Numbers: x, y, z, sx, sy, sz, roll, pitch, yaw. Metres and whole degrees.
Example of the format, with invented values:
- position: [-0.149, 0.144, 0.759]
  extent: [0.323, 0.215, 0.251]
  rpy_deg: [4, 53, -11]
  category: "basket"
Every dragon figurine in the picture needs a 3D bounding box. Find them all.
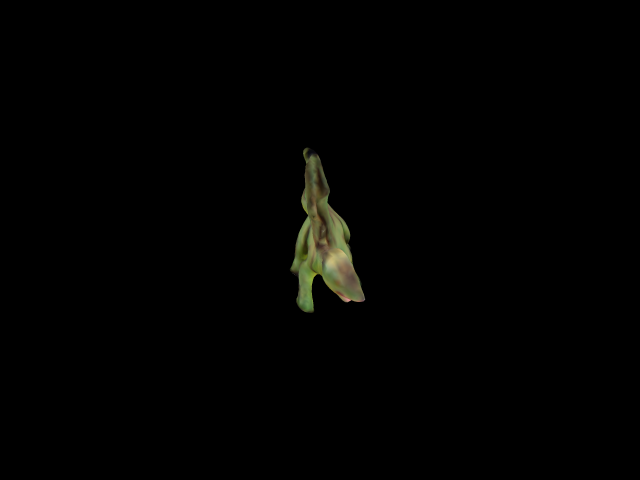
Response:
- position: [0.003, -0.043, 0.850]
  extent: [0.122, 0.237, 0.420]
  rpy_deg: [-8, 45, -8]
  category: "dragon figurine"
